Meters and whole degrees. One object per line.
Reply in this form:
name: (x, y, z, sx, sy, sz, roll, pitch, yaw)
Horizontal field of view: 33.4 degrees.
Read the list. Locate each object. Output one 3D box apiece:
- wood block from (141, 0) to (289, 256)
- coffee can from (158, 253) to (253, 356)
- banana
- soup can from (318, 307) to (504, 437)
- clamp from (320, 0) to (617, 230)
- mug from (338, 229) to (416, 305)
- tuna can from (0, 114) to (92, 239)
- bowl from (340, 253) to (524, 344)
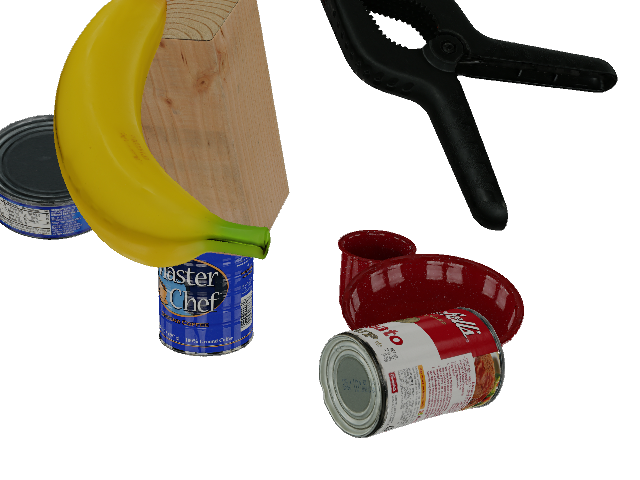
wood block: (-0.092, -0.096, 0.848, 0.090, 0.206, 0.090, 8, 44, 18)
coffee can: (-0.121, 0.037, 1.127, 0.103, 0.140, 0.103, 2, 21, -1)
banana: (-0.082, -0.050, 0.463, 0.069, 0.037, 0.198, -7, 46, -19)
soup can: (0.058, 0.084, 0.686, 0.102, 0.068, 0.069, -8, 5, -35)
clamp: (0.080, -0.110, 0.712, 0.210, 0.164, 0.036, 32, -30, 4)
mug: (0.075, 0.045, 1.267, 0.117, 0.081, 0.093, 14, 25, 22)
tuna can: (-0.170, -0.041, 0.680, 0.086, 0.034, 0.086, 4, 45, -4)
bowl: (0.099, 0.077, 0.958, 0.162, 0.055, 0.162, -1, 33, 0)
